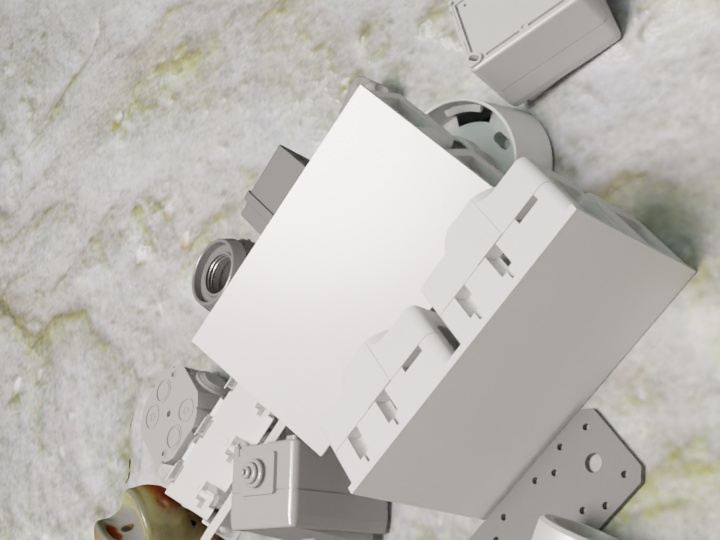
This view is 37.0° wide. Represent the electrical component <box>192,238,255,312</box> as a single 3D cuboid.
[{"bbox_3d":[-0.090,0.009,0.816,0.058,0.057,0.078,-44,45,27],"label":"electrical component"}]

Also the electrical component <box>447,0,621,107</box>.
[{"bbox_3d":[0.113,-0.155,0.657,0.096,0.061,0.061,-32,51,26],"label":"electrical component"}]

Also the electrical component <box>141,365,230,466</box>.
[{"bbox_3d":[-0.124,0.113,0.814,0.080,0.051,0.080,-23,58,42],"label":"electrical component"}]

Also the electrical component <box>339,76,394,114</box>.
[{"bbox_3d":[0.000,-0.108,0.782,0.035,0.035,0.061,34,103,50],"label":"electrical component"}]

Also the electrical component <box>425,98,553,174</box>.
[{"bbox_3d":[0.071,-0.059,0.675,0.099,0.064,0.099,-7,79,37],"label":"electrical component"}]

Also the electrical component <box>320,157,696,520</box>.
[{"bbox_3d":[0.074,0.041,0.578,0.186,0.105,0.060,-54,42,18],"label":"electrical component"}]

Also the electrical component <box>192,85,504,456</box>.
[{"bbox_3d":[0.000,0.000,0.633,0.105,0.060,0.186,40,109,13],"label":"electrical component"}]

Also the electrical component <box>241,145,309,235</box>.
[{"bbox_3d":[-0.022,-0.030,0.740,0.057,0.078,0.113,-58,41,9],"label":"electrical component"}]

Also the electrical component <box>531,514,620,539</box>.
[{"bbox_3d":[0.128,0.174,0.499,0.138,0.052,0.073,18,88,50],"label":"electrical component"}]

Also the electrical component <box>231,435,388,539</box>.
[{"bbox_3d":[-0.036,0.139,0.667,0.062,0.096,0.061,-17,66,44],"label":"electrical component"}]

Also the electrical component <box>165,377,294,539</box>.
[{"bbox_3d":[-0.078,0.117,0.741,0.121,0.063,0.078,-57,0,15],"label":"electrical component"}]
